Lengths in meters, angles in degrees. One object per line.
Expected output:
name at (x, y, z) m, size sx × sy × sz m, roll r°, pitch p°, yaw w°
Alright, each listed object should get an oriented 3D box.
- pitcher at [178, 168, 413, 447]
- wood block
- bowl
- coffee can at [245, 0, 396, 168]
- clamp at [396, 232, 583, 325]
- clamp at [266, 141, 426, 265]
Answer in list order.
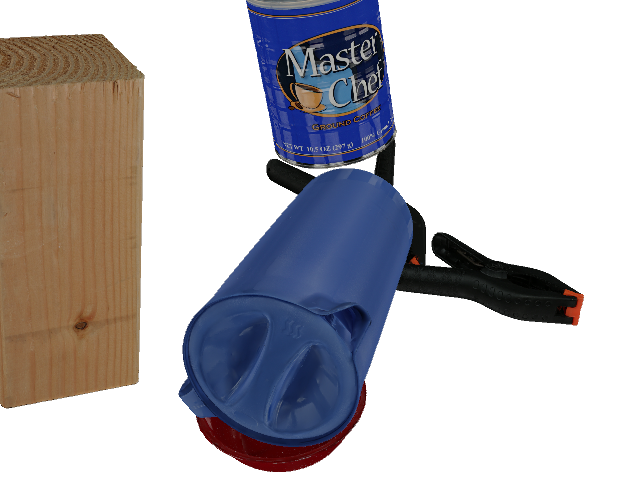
pitcher at (-0.011, 0.044, 0.852) m, size 0.149 × 0.145 × 0.242 m, roll 12°, pitch 32°, yaw 13°
wood block at (-0.165, -0.013, 0.654) m, size 0.090 × 0.206 × 0.090 m, roll -8°, pitch 30°, yaw -26°
bowl at (-0.035, 0.165, 1.009) m, size 0.162 × 0.055 × 0.162 m, roll -5°, pitch 38°, yaw 4°
coffee can at (0.001, -0.143, 0.846) m, size 0.103 × 0.140 × 0.103 m, roll -8°, pitch 32°, yaw 5°
clamp at (0.155, 0.034, 0.973) m, size 0.171 × 0.039 × 0.120 m, roll 16°, pitch 30°, yaw 15°
clamp at (0.043, -0.034, 1.169) m, size 0.164 × 0.210 × 0.036 m, roll -11°, pitch -37°, yaw -21°
